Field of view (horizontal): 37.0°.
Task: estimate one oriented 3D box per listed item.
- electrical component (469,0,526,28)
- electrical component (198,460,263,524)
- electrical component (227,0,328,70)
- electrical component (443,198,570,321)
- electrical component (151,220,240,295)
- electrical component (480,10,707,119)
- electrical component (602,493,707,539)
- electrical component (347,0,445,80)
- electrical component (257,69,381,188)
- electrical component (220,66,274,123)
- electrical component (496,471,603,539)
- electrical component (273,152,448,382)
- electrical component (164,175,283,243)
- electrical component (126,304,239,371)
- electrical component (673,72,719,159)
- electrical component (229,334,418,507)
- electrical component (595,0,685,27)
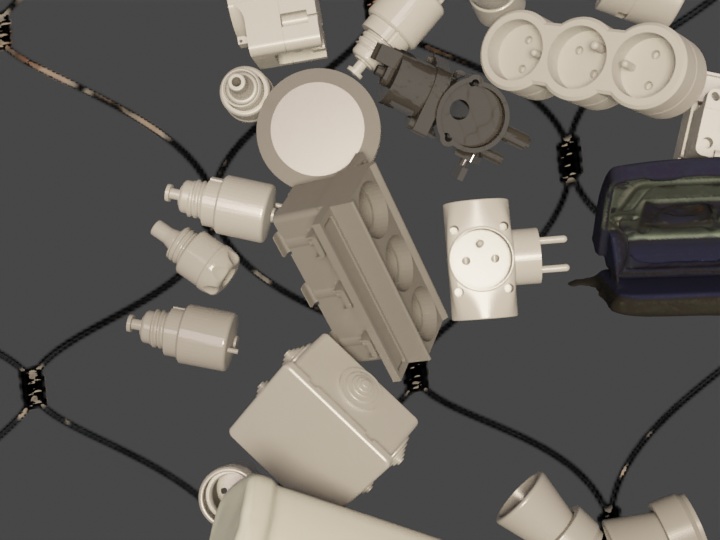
[{"bbox_3d":[0.086,-0.185,0.698,0.044,0.065,0.044,-4,76,17],"label":"electrical component"},{"bbox_3d":[-0.082,0.146,0.711,0.040,0.046,0.040,0,89,4],"label":"electrical component"},{"bbox_3d":[-0.058,-0.184,0.716,0.056,0.050,0.089,-9,88,3],"label":"electrical component"},{"bbox_3d":[0.097,-0.008,0.704,0.079,0.044,0.077,-5,88,3],"label":"electrical component"},{"bbox_3d":[-0.113,-0.012,0.723,0.061,0.035,0.035,34,91,6],"label":"electrical component"},{"bbox_3d":[0.154,-0.128,0.689,0.138,0.074,0.052,16,97,35],"label":"electrical component"},{"bbox_3d":[0.190,0.173,0.693,0.055,0.045,0.045,-22,87,2],"label":"electrical component"},{"bbox_3d":[0.021,-0.160,0.715,0.040,0.040,0.078,41,91,4],"label":"electrical component"},{"bbox_3d":[-0.025,-0.089,0.711,0.080,0.051,0.080,0,89,4],"label":"electrical component"},{"bbox_3d":[-0.076,-0.118,0.710,0.035,0.061,0.035,0,88,4],"label":"electrical component"},{"bbox_3d":[0.123,0.165,0.697,0.055,0.045,0.045,43,91,3],"label":"electrical component"},{"bbox_3d":[0.000,0.000,0.676,0.063,0.078,0.121,-10,123,29],"label":"electrical component"},{"bbox_3d":[-0.091,-0.044,0.719,0.078,0.040,0.040,12,89,4],"label":"electrical component"},{"bbox_3d":[-0.117,0.042,0.718,0.078,0.040,0.040,10,89,4],"label":"electrical component"},{"bbox_3d":[0.231,-0.087,0.688,0.042,0.064,0.081,12,89,3],"label":"electrical component"},{"bbox_3d":[-0.023,0.100,0.688,0.100,0.048,0.099,43,132,4],"label":"electrical component"},{"bbox_3d":[0.186,-0.186,0.698,0.047,0.055,0.055,24,90,1],"label":"electrical component"}]
